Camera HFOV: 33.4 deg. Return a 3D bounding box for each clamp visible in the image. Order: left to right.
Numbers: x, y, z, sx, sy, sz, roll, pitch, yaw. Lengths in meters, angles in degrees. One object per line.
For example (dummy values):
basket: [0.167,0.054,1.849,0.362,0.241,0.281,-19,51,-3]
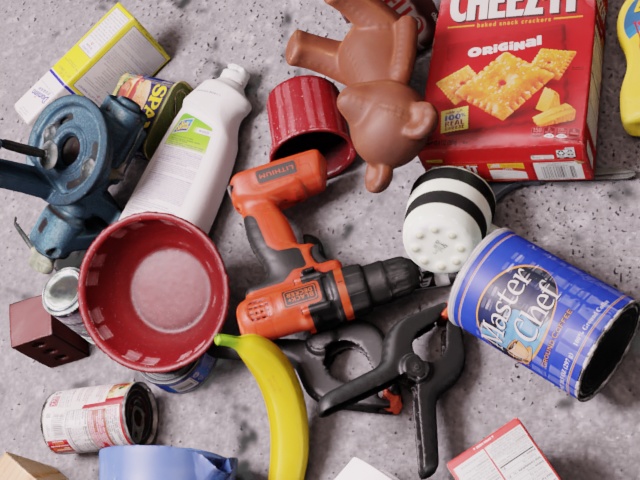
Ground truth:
clamp: [-0.007,0.108,1.059,0.164,0.036,0.210,-41,61,-8]
clamp: [0.075,0.124,0.991,0.120,0.039,0.171,26,58,-3]

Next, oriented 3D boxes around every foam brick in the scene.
foam brick: [-0.295,0.099,1.165,0.053,0.078,0.051,-17,61,15]

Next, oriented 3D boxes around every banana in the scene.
banana: [-0.044,0.168,1.015,0.069,0.037,0.198,-20,101,-17]

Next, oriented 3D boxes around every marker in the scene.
marker: [0.098,0.041,1.059,0.121,0.020,0.020,-9,65,19]

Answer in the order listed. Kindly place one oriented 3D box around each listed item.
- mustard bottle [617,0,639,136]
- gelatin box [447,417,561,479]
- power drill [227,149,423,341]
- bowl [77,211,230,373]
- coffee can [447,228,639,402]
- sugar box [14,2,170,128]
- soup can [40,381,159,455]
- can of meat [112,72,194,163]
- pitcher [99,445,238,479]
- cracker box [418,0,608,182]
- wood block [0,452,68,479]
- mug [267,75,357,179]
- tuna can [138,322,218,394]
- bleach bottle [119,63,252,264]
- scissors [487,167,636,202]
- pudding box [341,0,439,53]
mustard bottle: [0.339,-0.196,1.036,0.096,0.058,0.191,-5,66,23]
gelatin box: [0.161,0.205,0.887,0.073,0.030,0.089,-35,59,4]
power drill: [-0.007,0.001,1.066,0.184,0.057,0.188,-17,57,0]
bowl: [-0.161,0.052,1.083,0.162,0.055,0.162,0,90,13]
coffee can: [0.200,0.065,0.956,0.140,0.102,0.103,32,83,30]
sugar box: [-0.269,-0.188,1.269,0.176,0.093,0.048,-42,58,1]
soup can: [-0.228,0.186,1.105,0.102,0.068,0.068,-9,65,19]
can of meat: [-0.202,-0.142,1.242,0.084,0.057,0.102,17,75,30]
pitcher: [-0.157,0.316,0.993,0.145,0.149,0.243,4,71,-2]
cracker box: [0.194,-0.164,1.065,0.164,0.072,0.213,0,63,23]
wood block: [-0.325,0.330,1.071,0.090,0.090,0.206,30,82,30]
mug: [-0.019,-0.114,1.143,0.117,0.093,0.081,-44,45,43]
tuna can: [-0.151,0.116,1.123,0.086,0.033,0.086,-9,65,20]
bleach bottle: [-0.137,-0.083,1.187,0.103,0.068,0.250,18,74,25]
scissors: [0.198,-0.049,1.055,0.202,0.016,0.096,17,73,29]
pudding box: [0.074,-0.242,1.134,0.090,0.113,0.039,-31,47,8]
